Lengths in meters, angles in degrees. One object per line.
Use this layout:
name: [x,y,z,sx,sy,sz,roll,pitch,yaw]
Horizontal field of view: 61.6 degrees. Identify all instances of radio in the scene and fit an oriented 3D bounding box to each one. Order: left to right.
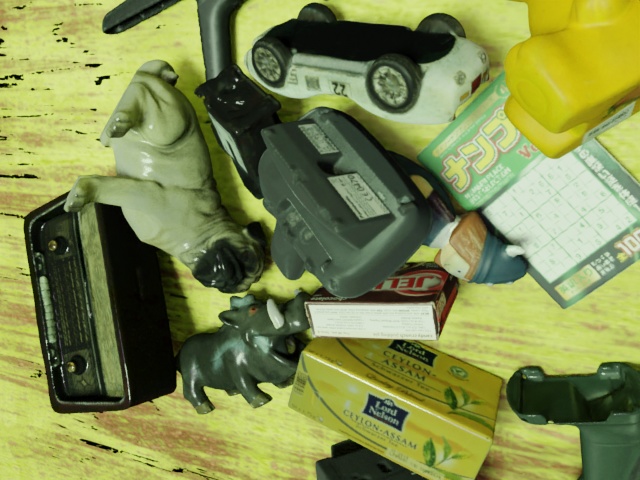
radio: [-0.238,0.063,0.577,0.131,0.073,0.229,-15,81,27]

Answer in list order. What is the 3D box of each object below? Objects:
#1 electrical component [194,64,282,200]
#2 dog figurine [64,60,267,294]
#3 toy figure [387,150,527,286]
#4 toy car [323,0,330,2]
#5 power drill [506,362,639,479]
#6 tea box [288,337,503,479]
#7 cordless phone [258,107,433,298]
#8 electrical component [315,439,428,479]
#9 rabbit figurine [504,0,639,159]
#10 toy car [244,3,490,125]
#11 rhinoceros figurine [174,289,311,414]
electrical component: [-0.059,-0.087,0.483,0.048,0.119,0.075,-38,57,-11]
dog figurine: [-0.118,-0.053,0.513,0.190,0.121,0.172,27,98,-25]
toy figure: [0.099,-0.012,0.447,0.154,0.064,0.058,42,102,12]
toy car: [0.002,-0.266,0.385,0.109,0.103,0.161,32,114,12]
power drill: [0.219,0.214,0.456,0.232,0.086,0.207,-12,97,25]
tea box: [0.069,0.139,0.486,0.170,0.098,0.068,20,114,15]
cordless phone: [0.000,-0.001,0.451,0.147,0.089,0.184,54,146,27]
electrical component: [0.061,0.234,0.499,0.134,0.115,0.058,-150,55,-62]
rabbit figurine: [0.164,-0.163,0.343,0.162,0.122,0.173,-38,68,23]
toy car: [0.026,-0.136,0.410,0.202,0.073,0.056,22,146,35]
rhinoceros figurine: [-0.072,0.111,0.557,0.190,0.073,0.112,-27,81,32]
